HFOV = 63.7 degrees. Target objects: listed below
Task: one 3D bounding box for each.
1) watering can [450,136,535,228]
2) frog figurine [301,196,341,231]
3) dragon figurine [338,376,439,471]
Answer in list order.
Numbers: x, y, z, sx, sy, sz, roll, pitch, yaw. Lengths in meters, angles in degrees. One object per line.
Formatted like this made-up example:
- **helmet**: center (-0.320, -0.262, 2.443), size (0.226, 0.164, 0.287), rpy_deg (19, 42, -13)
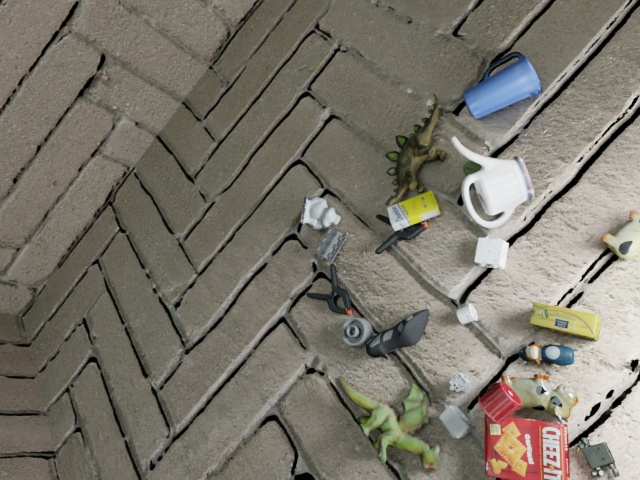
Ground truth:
- **watering can**: center (0.551, -0.201, 1.638), size (0.224, 0.343, 0.106), rpy_deg (-22, 20, 4)
- **frog figurine**: center (0.006, -0.106, 2.102), size (0.159, 0.120, 0.140), rpy_deg (9, 65, 1)
- **dragon figurine**: center (0.241, 0.562, 1.671), size (0.243, 0.120, 0.418), rpy_deg (-32, 56, 0)
